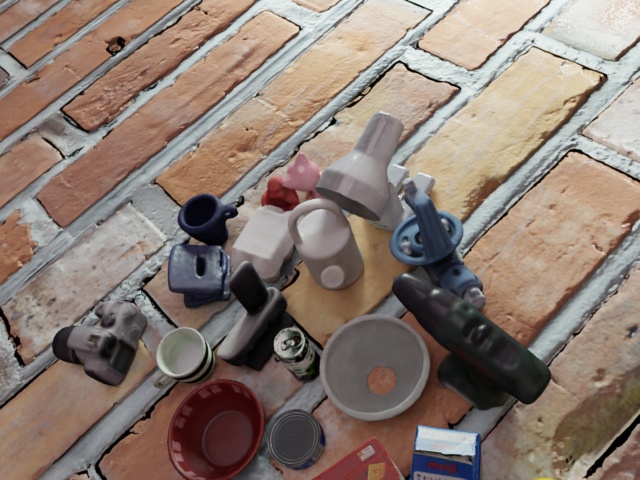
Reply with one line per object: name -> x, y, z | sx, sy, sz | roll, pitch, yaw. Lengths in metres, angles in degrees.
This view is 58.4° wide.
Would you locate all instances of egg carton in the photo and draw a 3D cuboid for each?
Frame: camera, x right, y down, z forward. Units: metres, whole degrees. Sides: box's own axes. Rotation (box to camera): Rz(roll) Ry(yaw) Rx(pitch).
egg carton -> -0.096, 0.005, 1.072 | 0.107, 0.069, 0.150 | 16, 64, 26

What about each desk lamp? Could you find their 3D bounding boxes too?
desk lamp -> 0.099, -0.104, 0.994 | 0.117, 0.214, 0.203 | 23, 67, 29

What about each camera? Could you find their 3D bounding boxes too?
camera -> -0.411, 0.176, 1.040 | 0.136, 0.101, 0.143 | 5, 60, 20

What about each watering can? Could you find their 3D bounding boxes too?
watering can -> 0.011, 0.003, 0.963 | 0.101, 0.194, 0.172 | -36, 55, -7

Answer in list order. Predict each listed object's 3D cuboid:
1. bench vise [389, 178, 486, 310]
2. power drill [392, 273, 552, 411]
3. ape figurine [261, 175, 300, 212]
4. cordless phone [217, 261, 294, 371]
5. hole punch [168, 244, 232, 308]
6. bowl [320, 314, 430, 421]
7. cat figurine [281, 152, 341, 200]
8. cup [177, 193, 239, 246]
bench vise -> 0.191, 0.004, 0.890 | 0.206, 0.220, 0.121 | 35, 73, 32
power drill -> 0.204, 0.154, 0.796 | 0.228, 0.209, 0.076 | 32, 72, 32
ape figurine -> -0.079, -0.090, 1.115 | 0.077, 0.092, 0.076 | 18, 65, 27
cordless phone -> -0.129, 0.121, 0.936 | 0.093, 0.185, 0.148 | 21, 66, 28
hole punch -> -0.222, 0.058, 1.064 | 0.101, 0.091, 0.108 | -13, 55, 9
bowl -> 0.087, 0.204, 0.882 | 0.167, 0.075, 0.167 | -8, 56, 12
cat figurine -> -0.007, -0.123, 1.098 | 0.127, 0.118, 0.067 | -14, 55, 9
cup -> -0.204, -0.032, 1.114 | 0.117, 0.095, 0.091 | -11, 56, 11
